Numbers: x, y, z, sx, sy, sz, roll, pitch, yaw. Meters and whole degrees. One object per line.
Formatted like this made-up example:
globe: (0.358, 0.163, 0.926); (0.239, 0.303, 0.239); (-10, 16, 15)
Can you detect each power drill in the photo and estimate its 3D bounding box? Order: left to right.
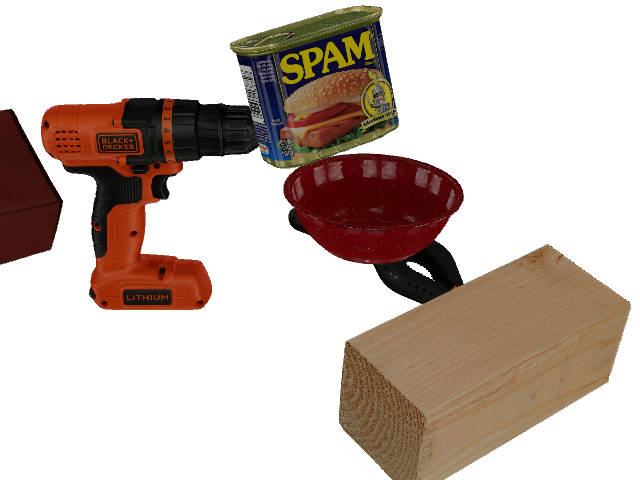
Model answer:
power drill: (-0.135, -0.032, 0.910); (0.184, 0.188, 0.057); (1, 28, 3)

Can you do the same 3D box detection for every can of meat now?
can of meat: (-0.001, -0.104, 0.719); (0.102, 0.084, 0.058); (-21, 21, -21)

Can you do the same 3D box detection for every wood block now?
wood block: (0.123, 0.093, 0.806); (0.205, 0.090, 0.091); (-23, 44, -30)

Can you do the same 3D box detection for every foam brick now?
foam brick: (-0.198, -0.031, 0.645); (0.051, 0.078, 0.053); (-18, -28, -32)

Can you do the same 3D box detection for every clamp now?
clamp: (0.074, 0.009, 1.188); (0.164, 0.036, 0.210); (-16, 50, -34)

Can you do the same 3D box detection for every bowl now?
bowl: (0.047, -0.023, 0.964); (0.162, 0.055, 0.162); (1, 27, -1)
